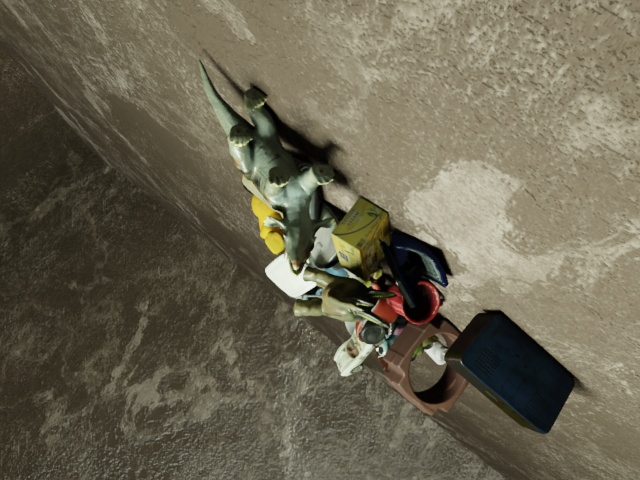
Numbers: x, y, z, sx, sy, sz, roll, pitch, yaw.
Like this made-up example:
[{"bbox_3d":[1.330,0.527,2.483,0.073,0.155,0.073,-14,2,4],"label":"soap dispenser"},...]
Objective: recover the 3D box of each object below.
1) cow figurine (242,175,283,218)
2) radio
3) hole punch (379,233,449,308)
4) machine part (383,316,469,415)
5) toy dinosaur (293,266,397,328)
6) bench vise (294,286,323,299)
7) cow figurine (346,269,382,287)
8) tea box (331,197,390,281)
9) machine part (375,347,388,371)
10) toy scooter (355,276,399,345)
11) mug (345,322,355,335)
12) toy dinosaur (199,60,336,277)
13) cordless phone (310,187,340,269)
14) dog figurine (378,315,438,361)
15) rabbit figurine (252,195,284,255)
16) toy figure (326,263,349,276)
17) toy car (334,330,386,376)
[{"bbox_3d":[-0.095,-0.097,1.238,0.195,0.085,0.127,38,160,-6],"label":"cow figurine"},{"bbox_3d":[0.368,0.251,1.037,0.229,0.131,0.073,41,167,-7],"label":"radio"},{"bbox_3d":[0.178,0.048,1.026,0.142,0.092,0.116,50,-167,-48],"label":"hole punch"},{"bbox_3d":[0.268,0.300,1.308,0.201,0.201,0.087,44,167,-21],"label":"machine part"},{"bbox_3d":[0.054,0.120,1.104,0.199,0.105,0.471,10,179,12],"label":"toy dinosaur"},{"bbox_3d":[-0.027,0.129,1.562,0.241,0.129,0.223,-66,-37,-65],"label":"bench vise"},{"bbox_3d":[0.080,0.041,1.265,0.098,0.068,0.167,37,167,35],"label":"cow figurine"},{"bbox_3d":[0.084,0.002,1.058,0.068,0.098,0.169,33,163,22],"label":"tea box"},{"bbox_3d":[0.197,0.294,1.579,0.179,0.056,0.179,-17,-90,-73],"label":"machine part"},{"bbox_3d":[0.143,0.156,1.300,0.075,0.183,0.135,29,-164,-22],"label":"toy scooter"},{"bbox_3d":[0.133,0.206,1.490,0.081,0.107,0.109,29,123,53],"label":"mug"},{"bbox_3d":[-0.095,-0.130,0.972,0.405,0.131,0.192,56,157,15],"label":"toy dinosaur"},{"bbox_3d":[0.005,-0.043,1.127,0.184,0.089,0.147,87,157,-51],"label":"cordless phone"},{"bbox_3d":[0.226,0.237,1.450,0.219,0.191,0.109,6,-172,-39],"label":"dog figurine"},{"bbox_3d":[-0.117,-0.056,1.430,0.173,0.122,0.162,54,175,-3],"label":"rabbit figurine"},{"bbox_3d":[0.045,0.082,1.426,0.082,0.089,0.180,64,180,23],"label":"toy figure"},{"bbox_3d":[0.103,0.271,1.383,0.056,0.201,0.074,6,-140,-35],"label":"toy car"}]
